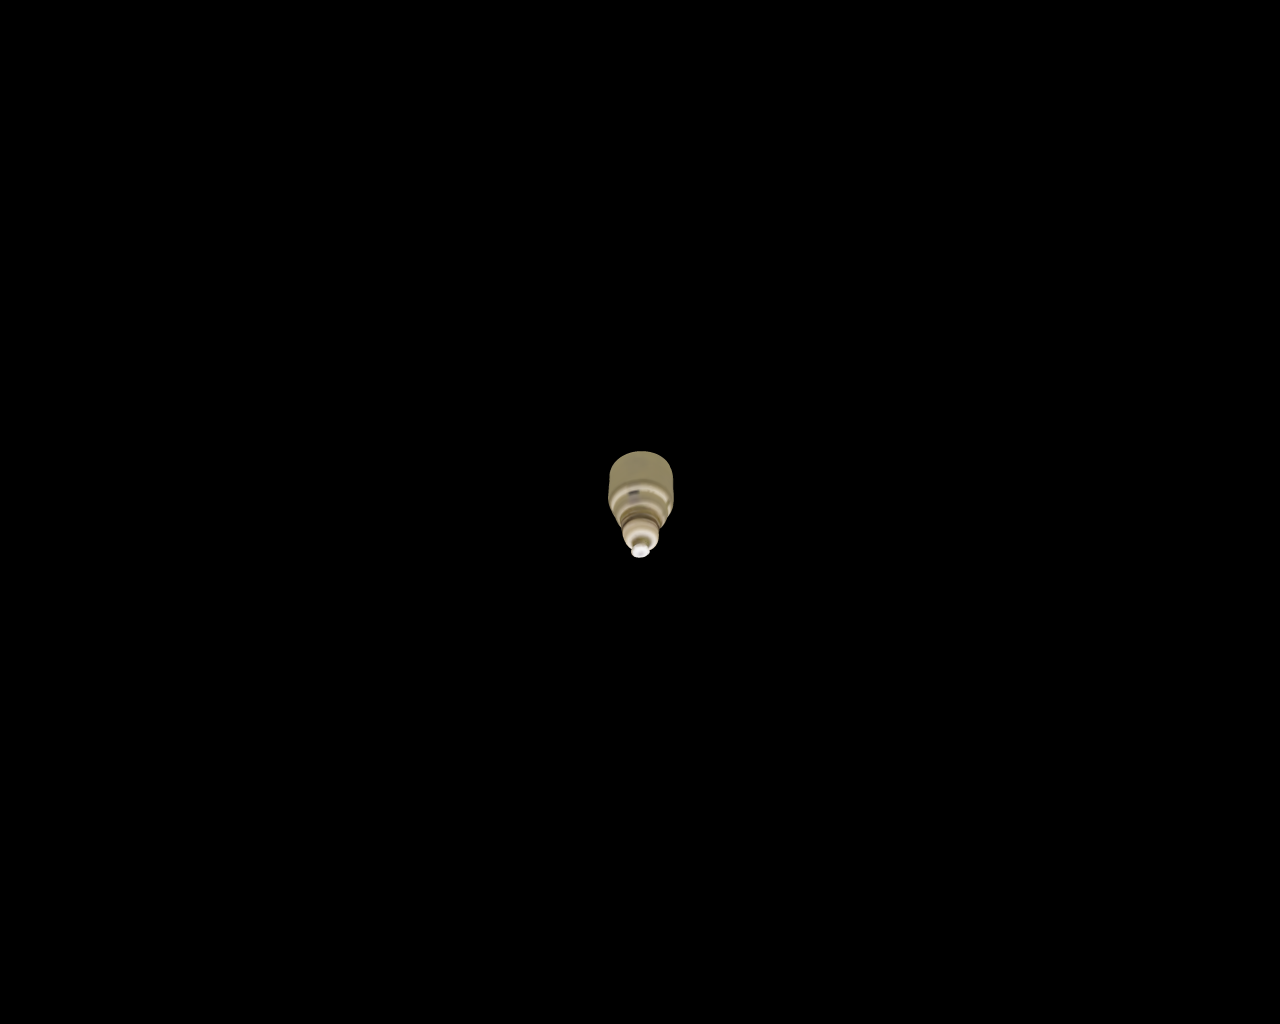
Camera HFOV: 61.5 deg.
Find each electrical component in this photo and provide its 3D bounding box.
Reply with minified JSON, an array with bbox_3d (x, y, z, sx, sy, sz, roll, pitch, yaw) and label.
[{"bbox_3d":[0.001,-0.003,0.650,0.040,0.040,0.078,0,44,0],"label":"electrical component"}]
